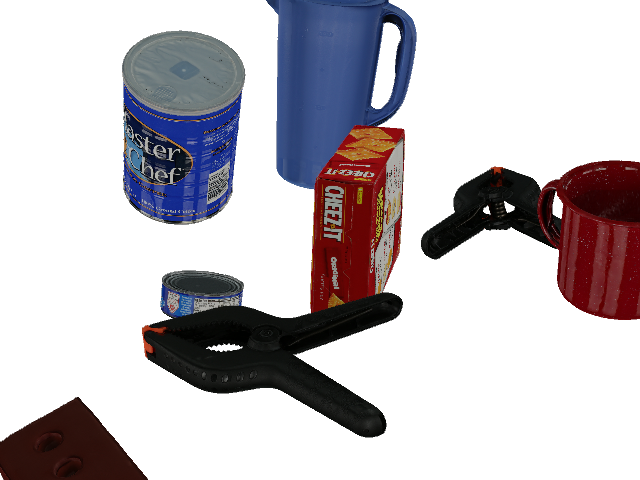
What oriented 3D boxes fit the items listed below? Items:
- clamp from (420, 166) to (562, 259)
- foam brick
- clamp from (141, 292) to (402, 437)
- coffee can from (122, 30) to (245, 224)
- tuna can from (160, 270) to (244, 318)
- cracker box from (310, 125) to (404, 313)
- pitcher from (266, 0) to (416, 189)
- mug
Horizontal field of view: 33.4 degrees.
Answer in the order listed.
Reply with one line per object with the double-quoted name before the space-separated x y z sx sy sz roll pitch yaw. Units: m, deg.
"clamp" 0.164 -0.027 0.940 0.120 0.039 0.171 4 26 19
"foam brick" -0.119 0.128 0.528 0.052 0.051 0.078 -29 42 -25
"clamp" -0.035 0.083 0.848 0.210 0.036 0.164 7 31 14
"coffee can" -0.123 -0.098 0.943 0.102 0.103 0.140 0 -41 -10
"tuna can" -0.124 0.059 1.114 0.086 0.034 0.086 6 13 -2
"cracker box" 0.044 -0.024 1.203 0.072 0.164 0.213 6 22 12
"pitcher" 0.016 -0.188 1.311 0.144 0.243 0.149 -9 28 -27
"mug" 0.199 -0.003 0.746 0.093 0.081 0.117 -27 39 -35
